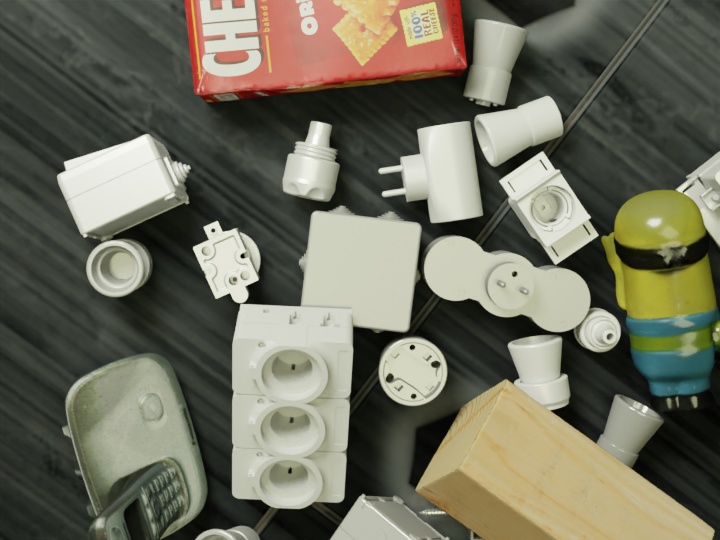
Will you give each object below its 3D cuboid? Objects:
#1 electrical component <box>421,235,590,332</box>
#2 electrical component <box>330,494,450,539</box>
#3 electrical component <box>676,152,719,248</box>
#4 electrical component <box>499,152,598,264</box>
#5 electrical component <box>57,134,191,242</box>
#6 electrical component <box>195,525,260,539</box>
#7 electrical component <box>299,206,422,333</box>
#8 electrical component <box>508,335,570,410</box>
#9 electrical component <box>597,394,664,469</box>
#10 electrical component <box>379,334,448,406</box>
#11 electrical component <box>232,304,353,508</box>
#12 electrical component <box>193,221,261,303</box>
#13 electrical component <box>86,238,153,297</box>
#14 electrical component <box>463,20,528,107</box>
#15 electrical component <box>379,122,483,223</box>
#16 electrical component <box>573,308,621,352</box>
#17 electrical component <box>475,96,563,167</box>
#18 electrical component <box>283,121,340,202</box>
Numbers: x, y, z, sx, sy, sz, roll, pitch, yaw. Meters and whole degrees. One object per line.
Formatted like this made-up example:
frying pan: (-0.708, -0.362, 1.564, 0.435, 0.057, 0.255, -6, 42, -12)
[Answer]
electrical component: (0.119, 0.012, 0.866, 0.138, 0.073, 0.052, 17, 94, -3)
electrical component: (0.024, 0.225, 0.874, 0.062, 0.096, 0.061, 35, 93, 26)
electrical component: (0.329, -0.042, 0.874, 0.079, 0.063, 0.121, -38, 94, 1)
electrical component: (0.150, -0.050, 0.868, 0.042, 0.064, 0.081, -34, 94, 3)
electrical component: (-0.183, -0.070, 0.856, 0.096, 0.061, 0.061, -25, 87, 1)
electrical component: (-0.106, 0.230, 0.880, 0.044, 0.065, 0.044, -2, 84, 14)
electrical component: (0.000, 0.000, 0.875, 0.100, 0.048, 0.099, 7, 94, -2)
electrical component: (0.148, 0.085, 0.887, 0.045, 0.045, 0.055, -10, 95, -1)
electrical component: (0.218, 0.142, 0.896, 0.044, 0.044, 0.065, 25, 98, -3)
electrical component: (0.042, 0.080, 0.882, 0.055, 0.047, 0.055, 0, 94, -2)
electrical component: (-0.054, 0.109, 0.849, 0.089, 0.061, 0.150, 3, 117, -2)
electrical component: (-0.106, -0.007, 0.868, 0.048, 0.055, 0.066, -24, 94, 0)
electrical component: (-0.193, -0.003, 0.866, 0.045, 0.055, 0.045, 0, 94, -2)
electrical component: (0.107, -0.165, 0.870, 0.044, 0.044, 0.065, 13, 99, -2)
electrical component: (0.056, -0.076, 0.873, 0.079, 0.043, 0.077, -9, 94, -1)
electrical component: (0.196, 0.050, 0.877, 0.035, 0.061, 0.035, 0, 94, -2)
electrical component: (0.131, -0.115, 0.875, 0.065, 0.044, 0.044, -21, 95, -5)
electrical component: (-0.037, -0.088, 0.870, 0.043, 0.043, 0.062, 12, 92, -2)
